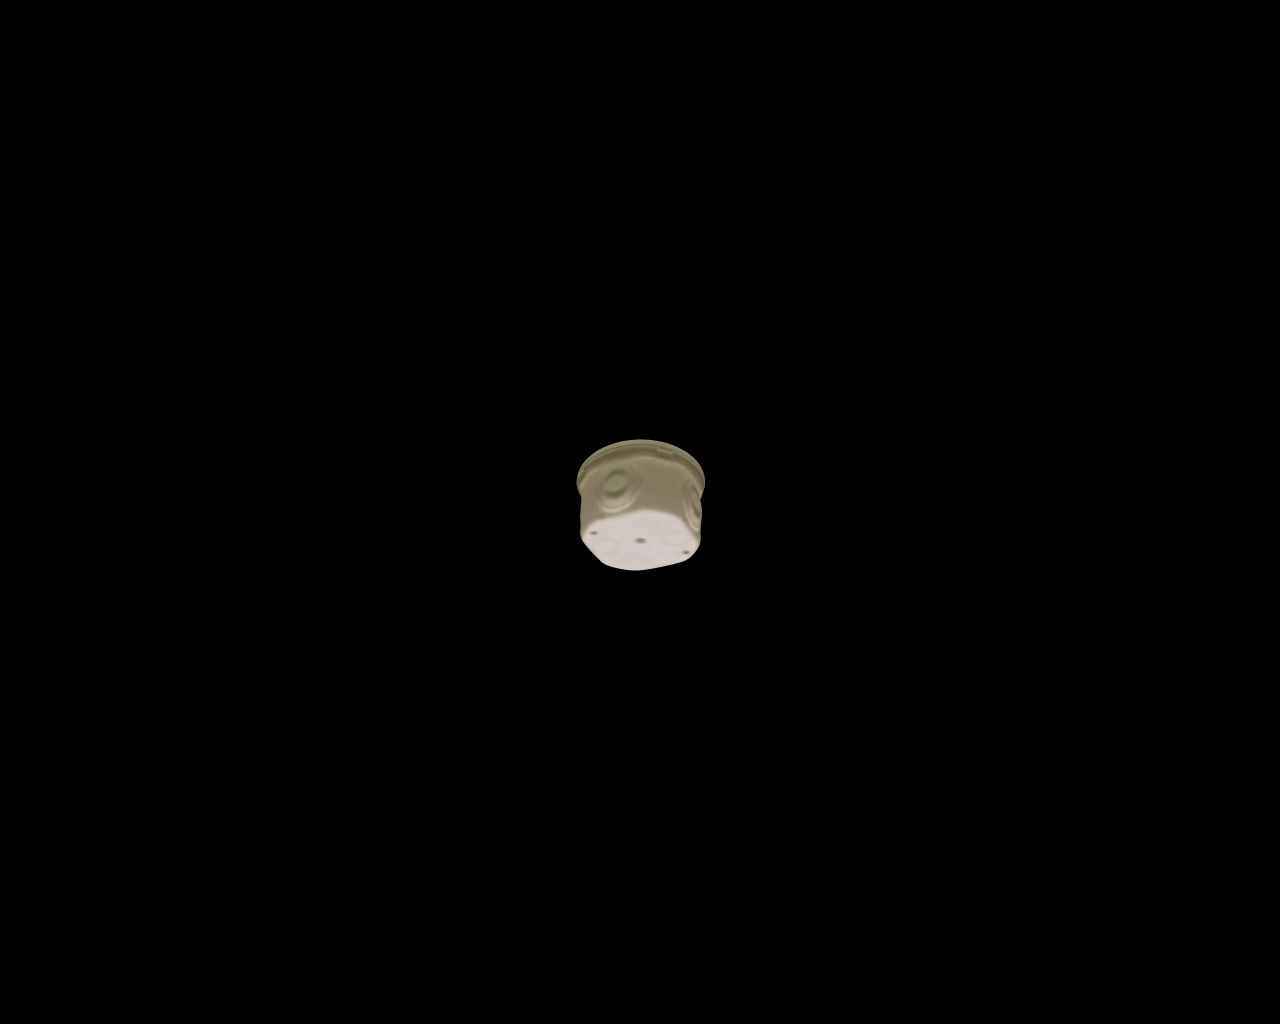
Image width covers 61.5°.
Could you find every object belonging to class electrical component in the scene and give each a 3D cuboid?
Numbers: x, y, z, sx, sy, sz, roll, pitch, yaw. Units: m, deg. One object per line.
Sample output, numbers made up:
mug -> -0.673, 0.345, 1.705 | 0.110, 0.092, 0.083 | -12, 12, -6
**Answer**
electrical component -> 0.001, -0.003, 0.650 | 0.080, 0.051, 0.080 | 0, -33, 0
